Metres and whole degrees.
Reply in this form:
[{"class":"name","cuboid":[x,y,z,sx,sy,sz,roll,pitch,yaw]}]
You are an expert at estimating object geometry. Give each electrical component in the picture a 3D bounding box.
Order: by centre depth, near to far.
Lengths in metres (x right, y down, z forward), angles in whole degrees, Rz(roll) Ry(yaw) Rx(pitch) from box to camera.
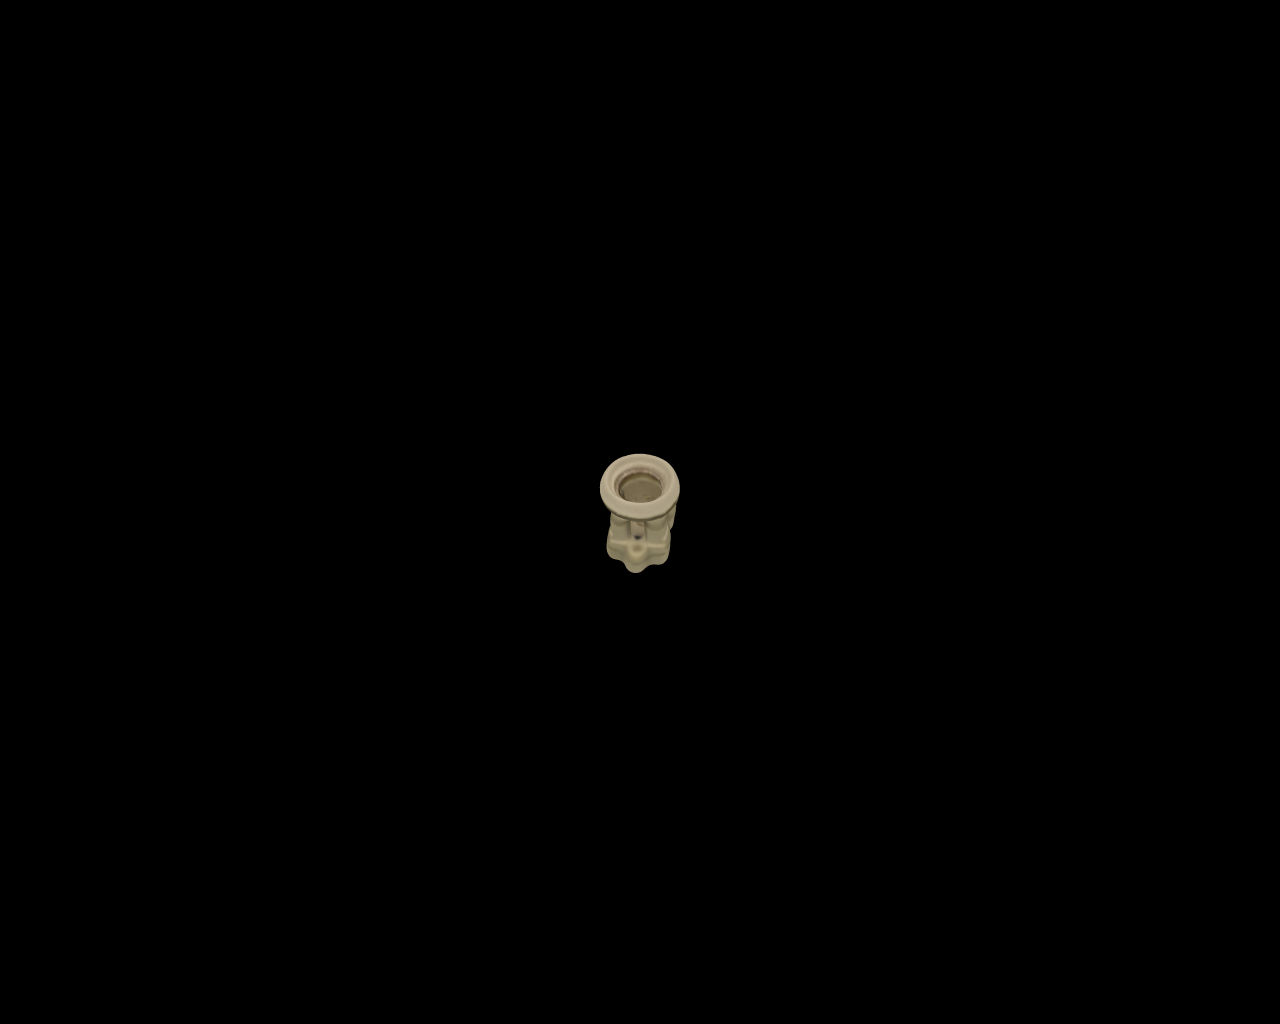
[{"class":"electrical component","cuboid":[0.001,-0.003,0.650,0.048,0.066,0.055,5,-39,5]}]
